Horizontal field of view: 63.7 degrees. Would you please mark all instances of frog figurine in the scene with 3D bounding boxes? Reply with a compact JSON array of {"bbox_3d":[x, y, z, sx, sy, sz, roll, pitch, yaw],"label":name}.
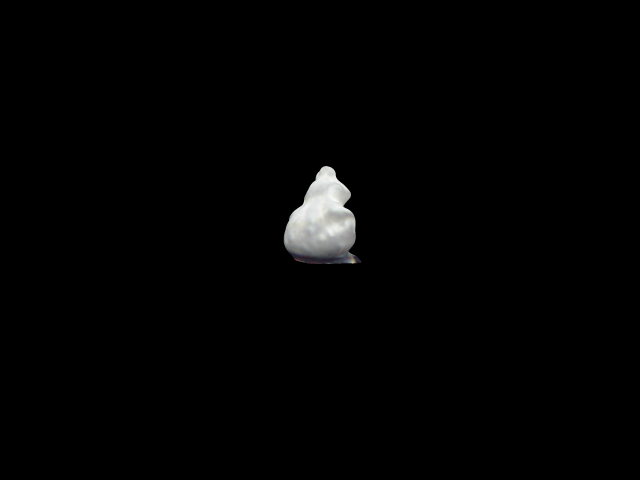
[{"bbox_3d":[0.003,-0.043,0.850,0.123,0.159,0.137,-3,5,-30],"label":"frog figurine"}]
